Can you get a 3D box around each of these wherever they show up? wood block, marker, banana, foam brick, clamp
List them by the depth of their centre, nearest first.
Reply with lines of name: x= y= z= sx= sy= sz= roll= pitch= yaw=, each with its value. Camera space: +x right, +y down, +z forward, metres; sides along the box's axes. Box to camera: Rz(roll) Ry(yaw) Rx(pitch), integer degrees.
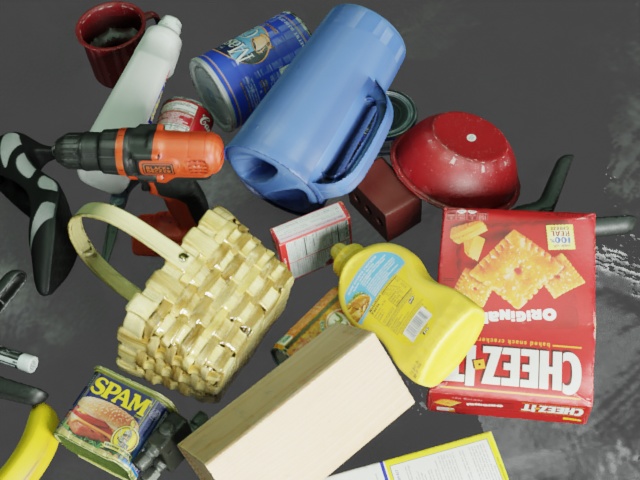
wood block: x=-0.023 y=0.180 z=1.047 sx=0.205 sy=0.091 sz=0.090 roll=-37 pitch=17 yaw=-19
banana: x=-0.321 y=0.242 z=1.088 sx=0.070 sy=0.037 sz=0.197 roll=3 pitch=48 yaw=38
clamp: x=-0.397 y=0.125 z=1.159 sx=0.210 sy=0.036 sz=0.164 roll=-15 pitch=59 yaw=6
marker: x=-0.370 y=0.122 z=1.187 sx=0.121 sy=0.020 sz=0.020 roll=15 pitch=57 yaw=16
clamp: x=0.259 y=-0.027 z=1.219 sx=0.171 sy=0.039 sz=0.120 roll=-23 pitch=56 yaw=-11
foam brick: x=0.076 y=-0.047 z=1.245 sx=0.051 sy=0.053 sz=0.078 roll=-31 pitch=56 yaw=-17

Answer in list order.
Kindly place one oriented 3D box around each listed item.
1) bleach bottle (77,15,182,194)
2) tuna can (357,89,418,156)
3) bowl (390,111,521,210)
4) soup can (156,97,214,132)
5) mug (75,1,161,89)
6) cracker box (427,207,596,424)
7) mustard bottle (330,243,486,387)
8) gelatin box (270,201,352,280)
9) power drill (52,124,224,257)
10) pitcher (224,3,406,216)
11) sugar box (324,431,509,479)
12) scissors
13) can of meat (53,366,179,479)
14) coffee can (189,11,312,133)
bleach bottle: x=-0.223 y=-0.183 z=1.316 sx=0.068 sy=0.103 sz=0.250 roll=22 pitch=59 yaw=-7
tuna can: x=0.079 y=-0.148 z=1.329 sx=0.086 sy=0.034 sz=0.086 roll=-3 pitch=54 yaw=4
bowl: x=0.166 y=-0.100 z=1.240 sx=0.162 sy=0.055 sz=0.162 roll=10 pitch=43 yaw=-10
soup can: x=-0.176 y=-0.116 z=1.311 sx=0.068 sy=0.068 sz=0.102 roll=7 pitch=55 yaw=11
mug: x=-0.259 y=-0.261 z=1.416 sx=0.117 sy=0.081 sz=0.093 roll=-36 pitch=58 yaw=-19
cracker box: x=0.201 y=0.074 z=1.113 sx=0.164 sy=0.072 sz=0.213 roll=4 pitch=65 yaw=9
mustard bottle: x=0.073 y=0.058 z=1.087 sx=0.192 sy=0.058 sz=0.096 roll=41 pitch=100 yaw=39
gelatin box: x=-0.008 y=0.001 z=1.205 sx=0.089 sy=0.073 sz=0.030 roll=-23 pitch=55 yaw=-11
power drill: x=-0.191 y=-0.054 z=1.194 sx=0.184 sy=0.188 sz=0.057 roll=3 pitch=56 yaw=6
pitcher: x=0.009 y=-0.154 z=1.253 sx=0.149 sy=0.145 sz=0.242 roll=33 pitch=72 yaw=-4
sugar box: x=0.096 y=0.255 z=1.028 sx=0.176 sy=0.048 sz=0.093 roll=-16 pitch=54 yaw=-1
scissors: x=-0.262 y=-0.055 z=1.308 sx=0.096 sy=0.016 sz=0.201 roll=12 pitch=56 yaw=16
can of meat: x=-0.211 y=0.190 z=1.100 sx=0.102 sy=0.057 sz=0.083 roll=21 pitch=61 yaw=20
coffee can: x=-0.080 y=-0.213 z=1.350 sx=0.140 sy=0.103 sz=0.103 roll=-31 pitch=57 yaw=-16
